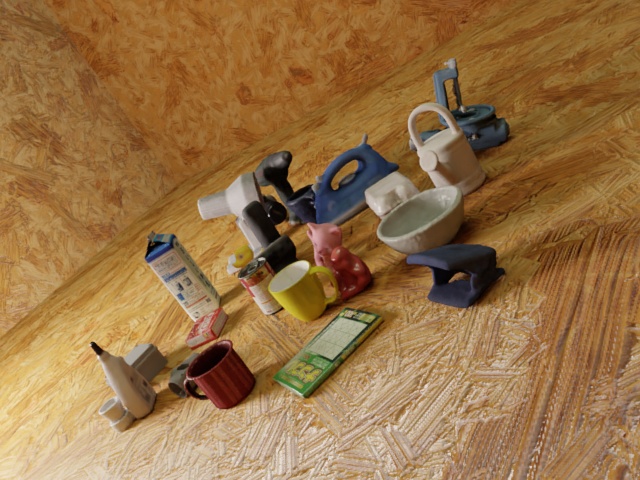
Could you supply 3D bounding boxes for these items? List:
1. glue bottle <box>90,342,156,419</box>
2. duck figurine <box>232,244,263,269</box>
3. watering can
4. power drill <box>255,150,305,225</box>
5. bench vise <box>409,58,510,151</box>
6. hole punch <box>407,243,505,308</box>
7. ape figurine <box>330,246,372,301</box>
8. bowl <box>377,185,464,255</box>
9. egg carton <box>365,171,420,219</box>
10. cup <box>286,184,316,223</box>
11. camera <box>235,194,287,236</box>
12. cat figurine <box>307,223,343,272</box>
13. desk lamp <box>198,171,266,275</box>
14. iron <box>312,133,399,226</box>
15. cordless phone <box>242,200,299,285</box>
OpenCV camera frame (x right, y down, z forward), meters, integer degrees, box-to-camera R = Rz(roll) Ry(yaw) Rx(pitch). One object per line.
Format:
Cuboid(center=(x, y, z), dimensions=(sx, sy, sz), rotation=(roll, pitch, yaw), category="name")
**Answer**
Cuboid(center=(-0.381, 0.259, 1.096), dimensions=(0.037, 0.173, 0.078), rotation=(-32, 19, 3), category="glue bottle")
Cuboid(center=(-0.170, 0.050, 1.408), dimensions=(0.105, 0.086, 0.077), rotation=(-44, 22, -29), category="duck figurine")
Cuboid(center=(0.246, -0.182, 1.144), dimensions=(0.100, 0.194, 0.173), rotation=(-28, 20, 15), category="watering can")
Cuboid(center=(-0.091, -0.146, 1.571), dimensions=(0.076, 0.209, 0.228), rotation=(-42, 21, -24), category="power drill")
Cuboid(center=(0.284, -0.270, 1.260), dimensions=(0.207, 0.220, 0.121), rotation=(-30, 19, 7), category="bench vise")
Cuboid(center=(0.198, 0.035, 0.847), dimensions=(0.101, 0.091, 0.108), rotation=(-41, 20, -21), category="hole punch")
Cuboid(center=(0.050, 0.053, 1.039), dimensions=(0.077, 0.092, 0.076), rotation=(-7, 32, 52), category="ape figurine")
Cuboid(center=(0.191, -0.023, 1.025), dimensions=(0.167, 0.075, 0.167), rotation=(-29, 19, 12), category="bowl")
Cuboid(center=(0.160, -0.093, 1.257), dimensions=(0.107, 0.069, 0.150), rotation=(-32, 19, 2), category="egg carton")
Cuboid(center=(-0.022, -0.085, 1.487), dimensions=(0.092, 0.095, 0.117), rotation=(-40, 20, -20), category="cup")
Cuboid(center=(-0.169, -0.078, 1.696), dimensions=(0.143, 0.101, 0.136), rotation=(-40, 20, -20), category="camera")
Cuboid(center=(0.011, 0.004, 1.180), dimensions=(0.067, 0.118, 0.127), rotation=(-39, 20, -16), category="cat figurine")
Cuboid(center=(-0.211, -0.051, 1.523), dimensions=(0.203, 0.214, 0.118), rotation=(-31, 19, 6), category="desk lamp")
Cuboid(center=(0.063, -0.143, 1.421), dimensions=(0.258, 0.142, 0.118), rotation=(-38, 20, -15), category="iron")
Cuboid(center=(-0.142, 0.016, 1.291), dimensions=(0.148, 0.185, 0.094), rotation=(-42, 21, -24), category="cordless phone")
